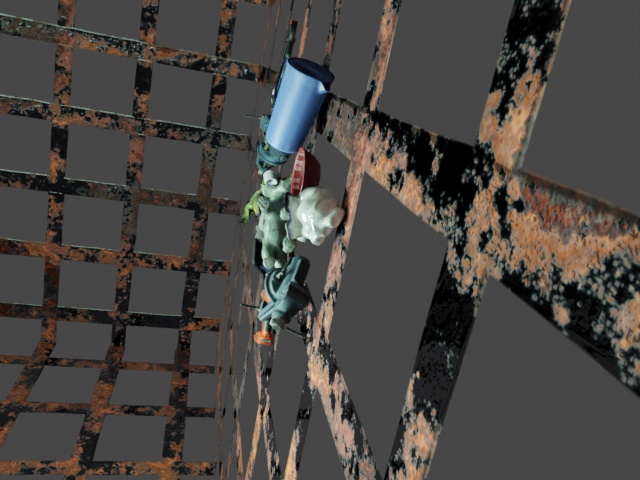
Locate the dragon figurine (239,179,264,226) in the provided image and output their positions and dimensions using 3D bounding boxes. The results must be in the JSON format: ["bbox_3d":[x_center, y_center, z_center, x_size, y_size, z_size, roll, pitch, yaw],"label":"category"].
[{"bbox_3d":[-0.258,-0.184,2.221,0.122,0.245,0.407,16,-12,-14],"label":"dragon figurine"}]

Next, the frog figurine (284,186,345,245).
[{"bbox_3d":[0.004,-0.059,1.177,0.159,0.140,0.121,-7,-26,38],"label":"frog figurine"}]
